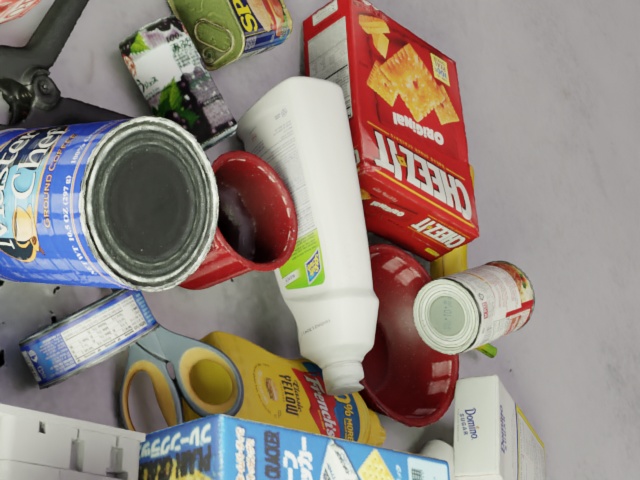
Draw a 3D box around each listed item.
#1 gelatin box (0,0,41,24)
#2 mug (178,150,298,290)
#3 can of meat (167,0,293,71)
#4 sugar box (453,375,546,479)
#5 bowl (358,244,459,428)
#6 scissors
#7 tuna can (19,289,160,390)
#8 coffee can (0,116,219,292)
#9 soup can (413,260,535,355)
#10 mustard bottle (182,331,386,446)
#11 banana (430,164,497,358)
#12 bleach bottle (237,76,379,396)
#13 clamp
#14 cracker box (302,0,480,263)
[{"bbox_3d":[-0.210,-0.171,0.719,0.073,0.089,0.030,-40,104,-50],"label":"gelatin box"},{"bbox_3d":[-0.083,-0.005,0.794,0.093,0.082,0.117,58,40,-12],"label":"mug"},{"bbox_3d":[-0.078,-0.203,0.914,0.083,0.058,0.102,-31,97,-54],"label":"can of meat"},{"bbox_3d":[0.166,0.200,0.974,0.176,0.048,0.093,49,38,-49],"label":"sugar box"},{"bbox_3d":[0.052,0.087,0.928,0.161,0.055,0.162,24,56,-41],"label":"bowl"},{"bbox_3d":[-0.111,0.051,0.744,0.016,0.096,0.202,65,14,-78],"label":"scissors"},{"bbox_3d":[-0.148,0.061,0.685,0.086,0.086,0.034,-32,95,-51],"label":"tuna can"},{"bbox_3d":[-0.147,-0.022,0.662,0.102,0.141,0.103,-1,92,-48],"label":"coffee can"},{"bbox_3d":[0.136,0.059,0.940,0.102,0.069,0.068,-12,82,-52],"label":"soup can"},{"bbox_3d":[-0.017,0.136,0.822,0.191,0.058,0.096,23,42,-42],"label":"mustard bottle"},{"bbox_3d":[0.135,0.023,1.053,0.069,0.037,0.198,-6,91,-53],"label":"banana"},{"bbox_3d":[-0.006,0.001,0.851,0.067,0.103,0.251,5,65,-34],"label":"bleach bottle"},{"bbox_3d":[-0.200,-0.113,0.743,0.171,0.039,0.120,-22,91,-52],"label":"clamp"},{"bbox_3d":[0.067,-0.108,1.006,0.164,0.072,0.213,25,48,-38],"label":"cracker box"}]
